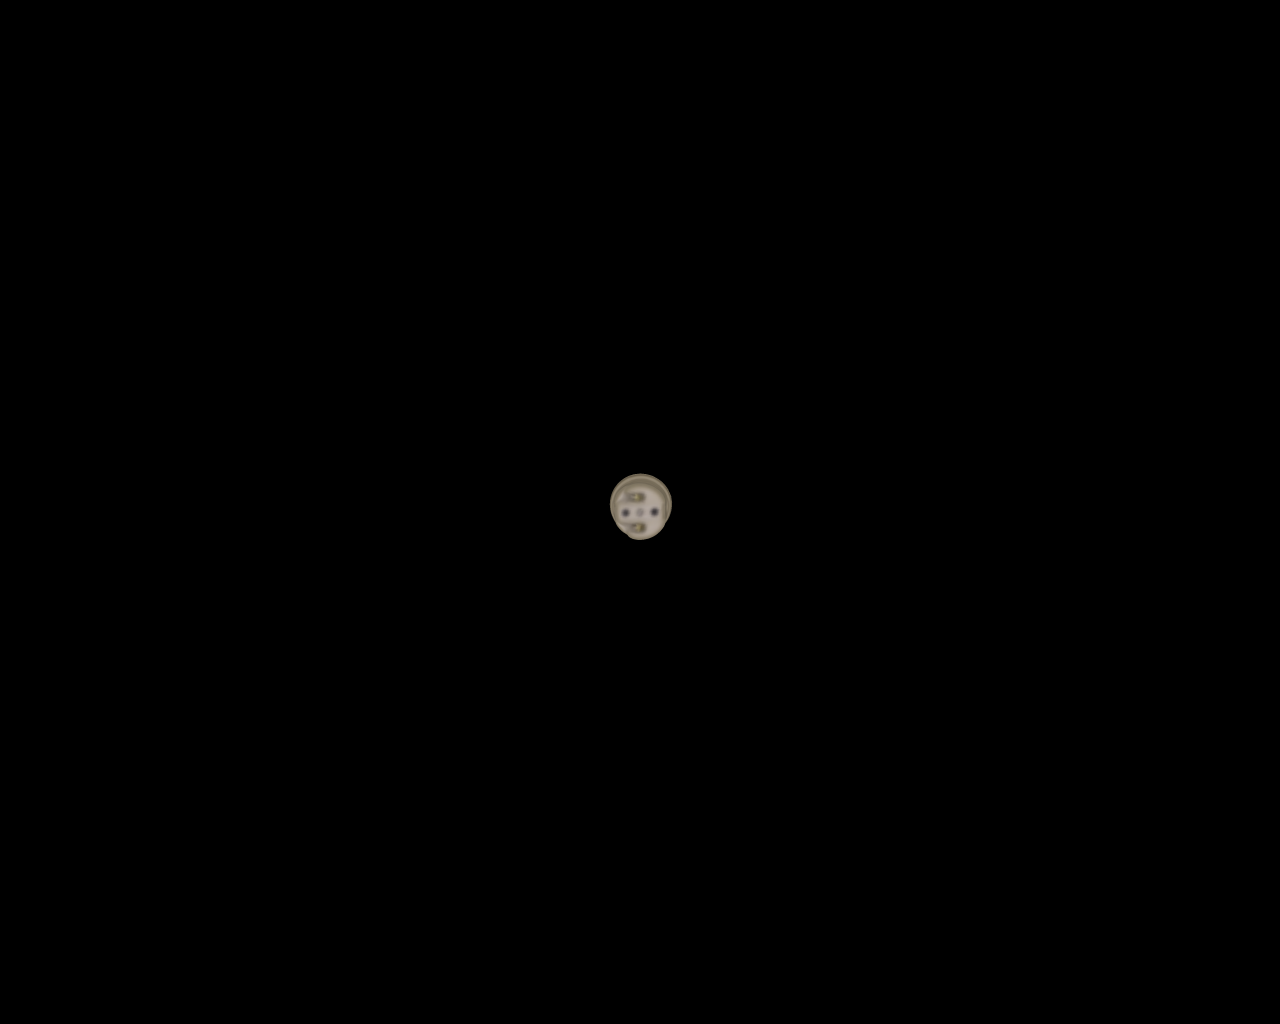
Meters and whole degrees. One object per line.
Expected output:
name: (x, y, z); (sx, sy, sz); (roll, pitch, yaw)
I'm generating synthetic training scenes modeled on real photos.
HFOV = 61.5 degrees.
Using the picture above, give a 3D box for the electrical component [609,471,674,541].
electrical component: (0.001, -0.003, 0.650); (0.040, 0.040, 0.046); (0, 8, 0)
